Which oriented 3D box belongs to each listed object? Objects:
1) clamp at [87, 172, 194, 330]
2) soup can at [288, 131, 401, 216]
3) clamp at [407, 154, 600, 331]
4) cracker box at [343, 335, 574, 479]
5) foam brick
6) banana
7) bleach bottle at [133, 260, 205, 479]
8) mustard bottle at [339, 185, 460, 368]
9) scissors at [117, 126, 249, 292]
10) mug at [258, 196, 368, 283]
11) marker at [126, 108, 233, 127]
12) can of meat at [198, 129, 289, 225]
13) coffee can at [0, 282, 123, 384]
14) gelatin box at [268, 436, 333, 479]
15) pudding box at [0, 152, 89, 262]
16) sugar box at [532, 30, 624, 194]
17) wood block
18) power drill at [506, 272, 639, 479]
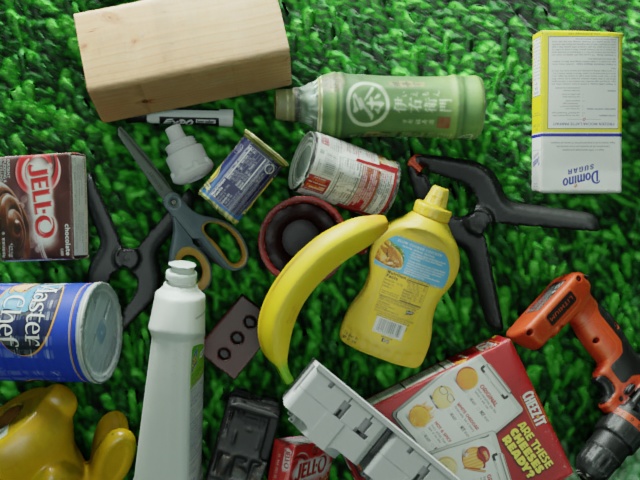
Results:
[{"bbox_3d":[-0.196,0.014,1.145,0.120,0.039,0.171,0,94,1],"label":"clamp"},{"bbox_3d":[0.026,-0.068,1.130,0.102,0.069,0.068,18,90,-19],"label":"soup can"},{"bbox_3d":[0.185,-0.026,1.158,0.165,0.036,0.210,-42,90,14],"label":"clamp"},{"bbox_3d":[0.138,0.222,1.153,0.213,0.072,0.164,-26,93,-4],"label":"cracker box"},{"bbox_3d":[-0.088,0.103,1.146,0.053,0.051,0.078,38,89,-3],"label":"foam brick"},{"bbox_3d":[-0.009,0.046,1.077,0.069,0.037,0.198,32,91,-21],"label":"banana"},{"bbox_3d":[-0.148,0.143,1.092,0.068,0.102,0.251,7,103,2],"label":"bleach bottle"},{"bbox_3d":[0.095,0.033,1.138,0.096,0.058,0.192,21,99,2],"label":"mustard bottle"},{"bbox_3d":[-0.161,-0.020,1.120,0.201,0.016,0.096,40,81,-25],"label":"scissors"},{"bbox_3d":[-0.007,0.001,1.134,0.117,0.081,0.093,4,91,-3],"label":"mug"},{"bbox_3d":[-0.154,-0.134,1.154,0.121,0.020,0.020,2,91,-3],"label":"marker"},{"bbox_3d":[-0.081,-0.065,1.120,0.057,0.102,0.084,39,91,-4],"label":"can of meat"},{"bbox_3d":[-0.286,0.094,1.091,0.140,0.102,0.103,-1,91,12],"label":"coffee can"},{"bbox_3d":[-0.021,0.247,1.135,0.030,0.089,0.073,11,90,30],"label":"gelatin box"},{"bbox_3d":[-0.291,-0.034,1.123,0.090,0.039,0.113,-2,92,20],"label":"pudding box"},{"bbox_3d":[0.281,-0.139,1.169,0.093,0.048,0.176,1,95,-3],"label":"sugar box"},{"bbox_3d":[-0.139,-0.196,1.109,0.206,0.091,0.090,-12,75,-4],"label":"wood block"},{"bbox_3d":[0.292,0.143,1.153,0.187,0.057,0.184,46,70,-5],"label":"power drill"}]
